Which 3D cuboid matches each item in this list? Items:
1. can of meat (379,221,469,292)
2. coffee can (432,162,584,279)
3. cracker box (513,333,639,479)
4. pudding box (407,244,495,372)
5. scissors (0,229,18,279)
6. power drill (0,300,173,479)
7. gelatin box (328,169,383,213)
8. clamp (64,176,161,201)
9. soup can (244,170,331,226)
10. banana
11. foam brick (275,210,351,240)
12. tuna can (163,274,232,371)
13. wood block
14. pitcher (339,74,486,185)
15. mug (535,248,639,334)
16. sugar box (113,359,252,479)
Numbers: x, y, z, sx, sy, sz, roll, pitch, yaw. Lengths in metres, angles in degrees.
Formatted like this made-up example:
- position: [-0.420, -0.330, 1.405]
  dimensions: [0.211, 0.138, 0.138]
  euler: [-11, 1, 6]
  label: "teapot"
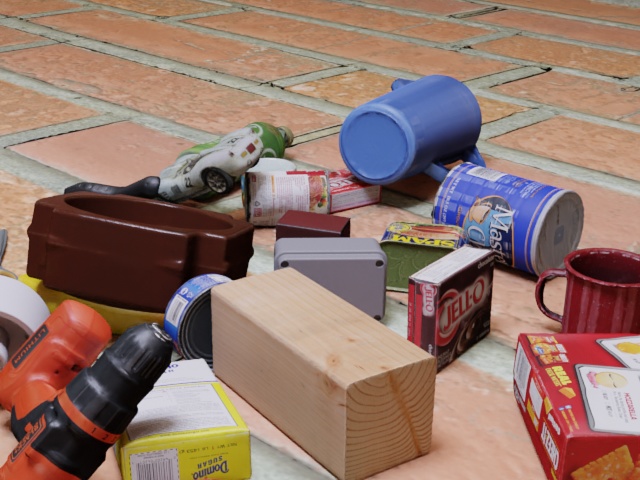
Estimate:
- position: [0.113, 0.018, 1.175]
  dimensions: [0.102, 0.057, 0.084]
  euler: [6, 20, 10]
  label: "can of meat"
- position: [0.214, -0.024, 1.221]
  dimensions: [0.141, 0.103, 0.102]
  euler: [20, 29, 38]
  label: "coffee can"
- position: [0.277, 0.142, 0.860]
  dimensions: [0.213, 0.072, 0.164]
  euler: [1, 23, -4]
  label: "cracker box"
- position: [0.125, 0.063, 1.018]
  dimensions: [0.039, 0.090, 0.113]
  euler: [14, 25, 31]
  label: "pudding box"
- position: [-0.378, 0.029, 1.167]
  dimensions: [0.096, 0.016, 0.202]
  euler: [-8, 23, -22]
  label: "scissors"
- position: [-0.187, 0.112, 0.805]
  dimensions: [0.057, 0.184, 0.188]
  euler: [42, 2, -22]
  label: "power drill"
- position: [0.027, -0.067, 1.411]
  dimensions: [0.089, 0.030, 0.073]
  euler: [-14, 27, -33]
  label: "gelatin box"
- position: [-0.220, -0.040, 1.277]
  dimensions: [0.210, 0.036, 0.164]
  euler: [1, -16, 35]
  label: "clamp"
- position: [-0.041, -0.052, 1.320]
  dimensions: [0.102, 0.068, 0.068]
  euler: [-1, 22, -6]
  label: "soup can"
- position: [-0.241, 0.061, 1.068]
  dimensions: [0.198, 0.037, 0.069]
  euler: [16, 27, 32]
  label: "banana"
- position: [-0.008, 0.001, 1.210]
  dimensions: [0.078, 0.053, 0.051]
  euler: [7, 23, 14]
  label: "foam brick"
- position: [-0.100, 0.075, 0.979]
  dimensions: [0.085, 0.086, 0.034]
  euler: [-14, 25, -33]
  label: "tuna can"
- position: [-0.003, 0.106, 0.903]
  dimensions: [0.090, 0.091, 0.206]
  euler: [-13, 26, -32]
  label: "wood block"
- position: [0.129, -0.140, 1.450]
  dimensions: [0.149, 0.145, 0.242]
  euler: [4, 16, 26]
  label: "pitcher"
- position: [0.269, 0.060, 1.044]
  dimensions: [0.117, 0.081, 0.093]
  euler: [8, 23, 14]
  label: "mug"
- position: [-0.117, 0.142, 0.833]
  dimensions: [0.093, 0.048, 0.176]
  euler: [-5, 10, -15]
  label: "sugar box"
